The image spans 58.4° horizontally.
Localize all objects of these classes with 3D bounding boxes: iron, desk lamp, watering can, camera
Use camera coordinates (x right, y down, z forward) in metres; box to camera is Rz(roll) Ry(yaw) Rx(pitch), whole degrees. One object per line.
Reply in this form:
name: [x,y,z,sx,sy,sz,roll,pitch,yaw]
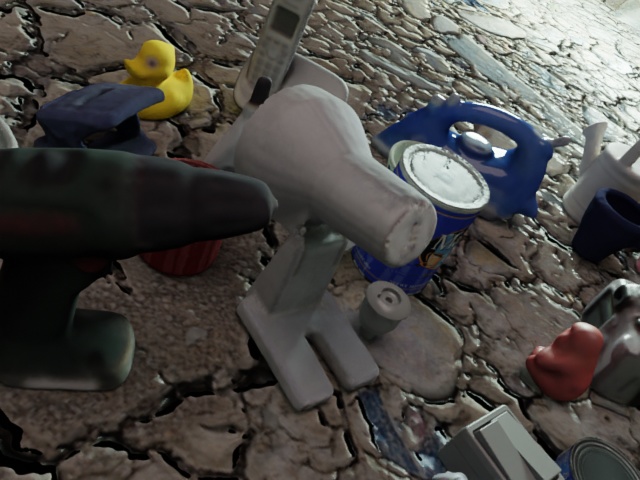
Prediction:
iron: [0.215,-0.138,0.816,0.258,0.141,0.119,24,41,-3]
desk lamp: [0.005,0.002,0.505,0.118,0.213,0.203,-13,55,-37]
watering can: [0.470,-0.111,0.885,0.172,0.194,0.101,41,43,16]
camera: [0.397,0.124,0.675,0.137,0.100,0.143,27,41,-1]

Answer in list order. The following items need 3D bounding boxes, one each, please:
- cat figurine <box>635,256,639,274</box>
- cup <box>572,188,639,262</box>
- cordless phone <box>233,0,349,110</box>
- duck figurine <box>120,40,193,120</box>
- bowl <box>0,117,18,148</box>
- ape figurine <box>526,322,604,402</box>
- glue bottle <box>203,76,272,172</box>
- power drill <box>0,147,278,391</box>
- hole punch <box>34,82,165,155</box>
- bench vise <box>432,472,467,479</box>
cat figurine: [0.532,0.001,0.862,0.067,0.117,0.127,12,43,-16]
cup: [0.423,-0.004,0.826,0.092,0.095,0.117,-19,58,-40]
cordless phone: [-0.023,-0.233,0.754,0.147,0.185,0.094,25,41,-2]
duck figurine: [-0.200,-0.204,0.705,0.105,0.086,0.077,-25,62,-43]
bowl: [-0.348,-0.056,0.482,0.168,0.074,0.167,15,42,-14]
ape figurine: [0.267,0.123,0.613,0.078,0.092,0.076,6,45,-23]
glue bottle: [-0.078,-0.092,0.588,0.078,0.173,0.037,13,43,-16]
power drill: [-0.165,0.020,0.399,0.230,0.208,0.075,8,44,-21]
hole punch: [-0.234,-0.130,0.607,0.101,0.091,0.109,31,41,5]
bench vise: [0.113,0.231,0.321,0.122,0.219,0.207,-12,54,-36]
